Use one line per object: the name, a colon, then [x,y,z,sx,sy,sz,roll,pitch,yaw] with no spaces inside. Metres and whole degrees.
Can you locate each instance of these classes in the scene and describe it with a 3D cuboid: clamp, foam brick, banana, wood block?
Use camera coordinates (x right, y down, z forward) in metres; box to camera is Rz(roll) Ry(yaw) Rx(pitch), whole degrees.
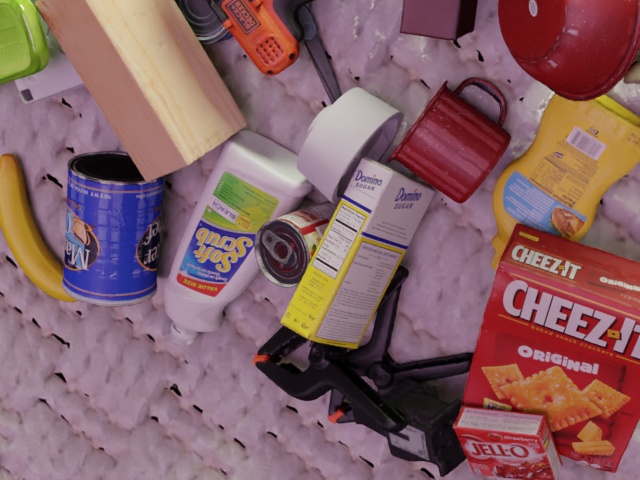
clamp: [0.013,0.126,1.098,0.210,0.036,0.164,-20,65,40]
clamp: [0.077,0.139,1.116,0.120,0.039,0.172,39,115,11]
foam brick: [0.109,-0.213,0.962,0.051,0.078,0.053,12,110,17]
banana: [-0.325,-0.002,1.223,0.070,0.037,0.198,-32,96,8]
wood block: [-0.174,-0.173,1.050,0.091,0.090,0.206,-14,110,53]

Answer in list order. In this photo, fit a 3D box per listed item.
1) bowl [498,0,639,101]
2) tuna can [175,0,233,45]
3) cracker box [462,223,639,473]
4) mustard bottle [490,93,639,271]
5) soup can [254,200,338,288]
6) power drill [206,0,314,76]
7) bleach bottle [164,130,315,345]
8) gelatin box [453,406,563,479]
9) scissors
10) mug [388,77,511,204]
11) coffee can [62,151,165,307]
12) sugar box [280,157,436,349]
bowl: [0.198,-0.196,0.894,0.162,0.055,0.162,27,121,59]
tuna can: [-0.113,-0.238,1.061,0.086,0.033,0.086,7,110,18]
cracker box: [0.230,0.107,0.996,0.164,0.072,0.214,19,133,14]
mustard bottle: [0.216,-0.046,0.989,0.096,0.058,0.192,34,116,7]
soup can: [-0.007,0.001,1.057,0.069,0.102,0.068,13,112,35]
power drill: [-0.031,-0.270,0.975,0.188,0.057,0.184,-32,109,15]
bleach bottle: [-0.097,0.014,1.127,0.102,0.068,0.251,31,118,7]
gelatin box: [0.180,0.198,1.025,0.089,0.030,0.073,0,132,32]
scissors: [-0.033,-0.209,1.037,0.096,0.016,0.202,-8,106,-1]
mug: [0.130,-0.097,0.996,0.081,0.093,0.117,36,80,0]
coffee can: [-0.221,-0.013,1.140,0.103,0.102,0.140,14,112,16]
sugar box: [0.037,0.015,1.017,0.048,0.093,0.176,28,95,33]
